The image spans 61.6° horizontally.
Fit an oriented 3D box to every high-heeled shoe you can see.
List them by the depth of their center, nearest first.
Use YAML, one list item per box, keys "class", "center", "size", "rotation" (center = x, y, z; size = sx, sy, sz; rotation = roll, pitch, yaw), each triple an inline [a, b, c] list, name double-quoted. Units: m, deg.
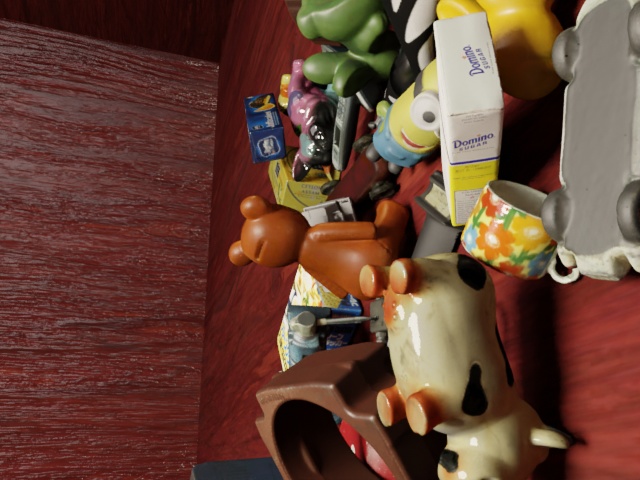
- class: "high-heeled shoe"
  center: [0.083, -0.218, 0.613]
  size: [0.248, 0.145, 0.086]
  rotation: [133, 140, -59]

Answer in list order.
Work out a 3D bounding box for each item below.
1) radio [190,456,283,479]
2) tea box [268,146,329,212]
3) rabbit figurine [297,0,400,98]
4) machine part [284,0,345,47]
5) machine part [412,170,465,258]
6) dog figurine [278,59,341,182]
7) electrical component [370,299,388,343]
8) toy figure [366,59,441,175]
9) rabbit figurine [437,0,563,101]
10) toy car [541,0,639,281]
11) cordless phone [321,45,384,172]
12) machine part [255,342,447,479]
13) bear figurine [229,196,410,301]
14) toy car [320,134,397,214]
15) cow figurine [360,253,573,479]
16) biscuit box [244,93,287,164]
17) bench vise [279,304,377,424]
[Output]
- class: "radio"
  center: [-0.046, 0.346, 0.683]
  size: [0.131, 0.229, 0.073]
  rotation: [-131, 49, -60]
- class: "tea box"
  center: [-0.038, -0.116, 1.021]
  size: [0.170, 0.098, 0.068]
  rotation: [-115, 35, -55]
- class: "rabbit figurine"
  center: [0.058, -0.253, 0.678]
  size: [0.159, 0.170, 0.121]
  rotation: [-50, 50, 1]
- class: "machine part"
  center: [0.014, -0.360, 0.740]
  size: [0.056, 0.179, 0.179]
  rotation: [11, 96, 29]
- class: "machine part"
  center: [0.124, -0.002, 0.589]
  size: [0.084, 0.039, 0.138]
  rotation: [46, 126, 57]
- class: "dog figurine"
  center: [-0.014, -0.202, 0.971]
  size: [0.191, 0.108, 0.219]
  rotation: [155, 117, -68]
- class: "electrical component"
  center: [0.086, 0.096, 0.690]
  size: [0.063, 0.021, 0.094]
  rotation: [141, 133, -65]
- class: "toy figure"
  center: [0.112, -0.136, 0.601]
  size: [0.180, 0.082, 0.089]
  rotation: [147, 125, -70]
- class: "rabbit figurine"
  center: [0.158, -0.203, 0.443]
  size: [0.162, 0.122, 0.173]
  rotation: [-139, 39, -72]
- class: "toy car"
  center: [0.198, -0.074, 0.358]
  size: [0.073, 0.056, 0.201]
  rotation: [180, 94, -66]
- class: "cordless phone"
  center: [0.041, -0.210, 0.845]
  size: [0.147, 0.089, 0.184]
  rotation: [-116, 32, -59]
- class: "machine part"
  center: [0.043, 0.205, 0.513]
  size: [0.201, 0.087, 0.201]
  rotation: [-26, 92, 52]
- class: "bear figurine"
  center: [-0.002, 0.000, 0.667]
  size: [0.132, 0.196, 0.120]
  rotation: [-64, -8, -55]
- class: "toy car"
  center: [0.056, -0.075, 0.794]
  size: [0.089, 0.053, 0.202]
  rotation: [69, 155, 15]
- class: "cow figurine"
  center: [0.110, 0.105, 0.407]
  size: [0.085, 0.127, 0.195]
  rotation: [148, 114, -67]
- class: "biscuit box"
  center: [-0.102, -0.208, 0.983]
  size: [0.203, 0.063, 0.059]
  rotation: [-107, 9, -56]
- class: "bench vise"
  center: [-0.017, 0.211, 0.708]
  size: [0.223, 0.129, 0.241]
  rotation: [107, 172, -46]
